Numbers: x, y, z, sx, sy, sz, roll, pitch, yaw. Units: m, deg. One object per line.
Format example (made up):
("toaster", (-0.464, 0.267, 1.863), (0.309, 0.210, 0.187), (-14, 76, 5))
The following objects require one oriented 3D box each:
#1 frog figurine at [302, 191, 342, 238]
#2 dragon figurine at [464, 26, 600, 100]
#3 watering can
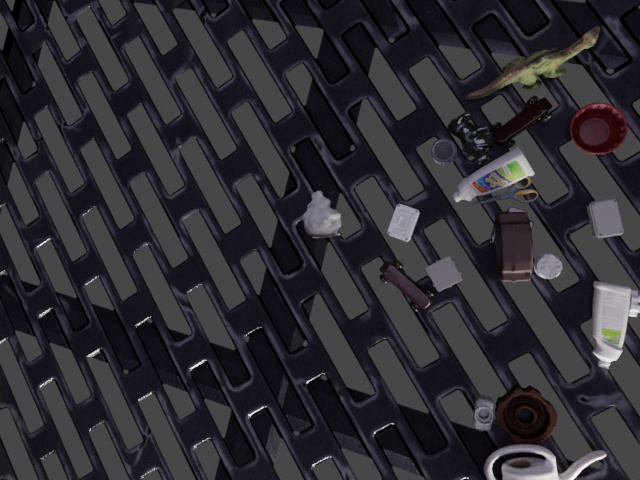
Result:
("frog figurine", (0.005, -0.089, 1.768), (0.137, 0.123, 0.158), (0, 99, 34))
("dragon figurine", (0.648, -0.534, 1.575), (0.409, 0.243, 0.122), (-24, 87, 10))
("watering can", (0.672, 0.721, 1.533), (0.347, 0.104, 0.224), (-6, 92, 15))
